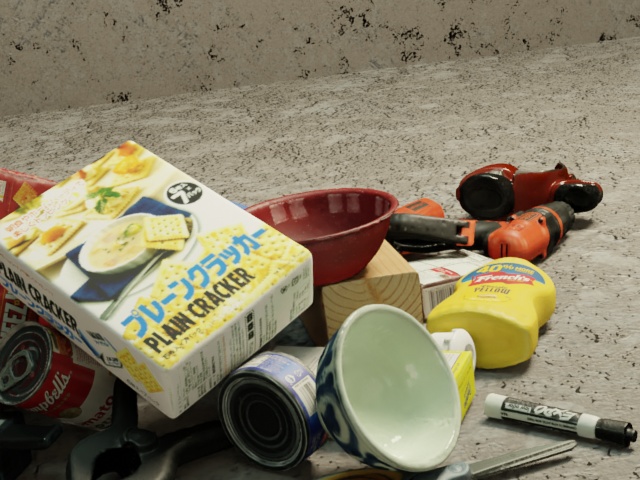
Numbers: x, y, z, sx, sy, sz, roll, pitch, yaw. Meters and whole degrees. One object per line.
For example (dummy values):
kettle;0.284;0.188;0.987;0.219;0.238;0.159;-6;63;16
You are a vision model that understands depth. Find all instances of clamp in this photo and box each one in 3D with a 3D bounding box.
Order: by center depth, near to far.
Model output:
clamp;-0.125;0.160;0.800;0.120;0.039;0.171;9;29;10
clamp;0.074;-0.005;1.199;0.210;0.036;0.164;2;-13;20

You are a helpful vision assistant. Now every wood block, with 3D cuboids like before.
wood block;0.029;0.049;1.041;0.090;0.091;0.206;-9;16;-9

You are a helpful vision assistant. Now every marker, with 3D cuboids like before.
marker;0.182;0.137;0.811;0.121;0.020;0.020;7;20;38

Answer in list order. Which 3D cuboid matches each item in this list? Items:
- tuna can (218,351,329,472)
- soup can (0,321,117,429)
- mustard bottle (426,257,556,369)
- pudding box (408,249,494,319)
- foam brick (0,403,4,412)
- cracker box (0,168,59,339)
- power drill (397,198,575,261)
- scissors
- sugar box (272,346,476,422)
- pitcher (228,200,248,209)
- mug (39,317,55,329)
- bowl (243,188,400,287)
tuna can;-0.035;0.129;0.800;0.086;0.086;0.033;5;22;34
soup can;-0.209;0.113;0.873;0.069;0.068;0.102;6;-17;36
mustard bottle;0.172;0.059;1.011;0.096;0.058;0.191;2;17;23
pudding box;0.131;0.044;1.117;0.113;0.039;0.090;-11;14;-25
foam brick;-0.318;0.146;0.909;0.078;0.051;0.053;-21;21;-40
cracker box;-0.307;0.032;0.991;0.072;0.164;0.214;11;-10;-26
power drill;0.192;-0.016;1.264;0.188;0.057;0.184;3;14;33
scissors;0.090;0.172;0.730;0.201;0.016;0.096;-7;17;-1
sugar box;0.030;0.124;0.868;0.176;0.048;0.093;-3;17;23
pitcher;-0.112;0.020;1.066;0.145;0.149;0.242;-12;-6;18
mug;-0.232;0.107;0.969;0.117;0.093;0.081;-38;24;1
bowl;-0.006;0.001;0.955;0.162;0.055;0.162;-8;17;2
